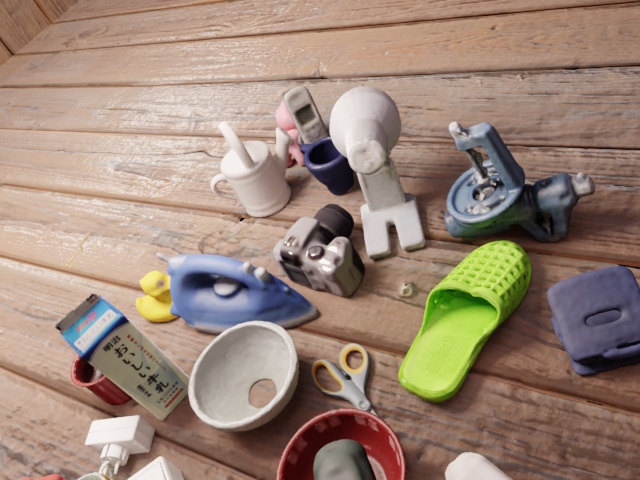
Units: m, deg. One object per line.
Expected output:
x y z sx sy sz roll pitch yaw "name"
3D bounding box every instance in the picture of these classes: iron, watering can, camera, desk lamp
-0.139 0.070 0.918 0.257 0.142 0.119 1 50 27 "iron"
-0.130 -0.148 1.083 0.100 0.195 0.173 26 64 41 "watering can"
0.009 0.003 0.939 0.142 0.101 0.137 15 57 36 "camera"
0.092 -0.116 0.929 0.117 0.214 0.203 -16 44 12 "desk lamp"

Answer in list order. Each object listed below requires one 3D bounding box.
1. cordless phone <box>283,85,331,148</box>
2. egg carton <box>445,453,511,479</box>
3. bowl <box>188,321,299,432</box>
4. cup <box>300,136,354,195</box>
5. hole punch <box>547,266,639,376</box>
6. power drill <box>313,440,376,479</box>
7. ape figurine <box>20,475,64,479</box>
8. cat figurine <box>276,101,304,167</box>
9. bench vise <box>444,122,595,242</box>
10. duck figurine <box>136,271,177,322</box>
0.017 -0.227 1.093 0.147 0.185 0.094 -35 43 -8 "cordless phone"
0.179 0.301 0.595 0.107 0.070 0.149 -43 45 -16 "egg carton"
-0.098 0.204 0.819 0.167 0.075 0.167 -14 45 14 "bowl"
0.016 -0.135 1.072 0.117 0.095 0.092 22 61 39 "cup"
0.343 0.097 0.693 0.108 0.091 0.101 -18 44 9 "hole punch"
0.060 0.315 0.538 0.075 0.209 0.229 -25 43 2 "power drill"
-0.393 0.363 0.800 0.076 0.092 0.078 5 52 30 "ape figurine"
-0.060 -0.233 1.186 0.067 0.118 0.128 -7 47 21 "cat figurine"
0.269 -0.094 0.817 0.207 0.220 0.121 -17 44 11 "bench vise"
-0.283 0.092 1.009 0.104 0.086 0.077 -21 43 7 "duck figurine"
